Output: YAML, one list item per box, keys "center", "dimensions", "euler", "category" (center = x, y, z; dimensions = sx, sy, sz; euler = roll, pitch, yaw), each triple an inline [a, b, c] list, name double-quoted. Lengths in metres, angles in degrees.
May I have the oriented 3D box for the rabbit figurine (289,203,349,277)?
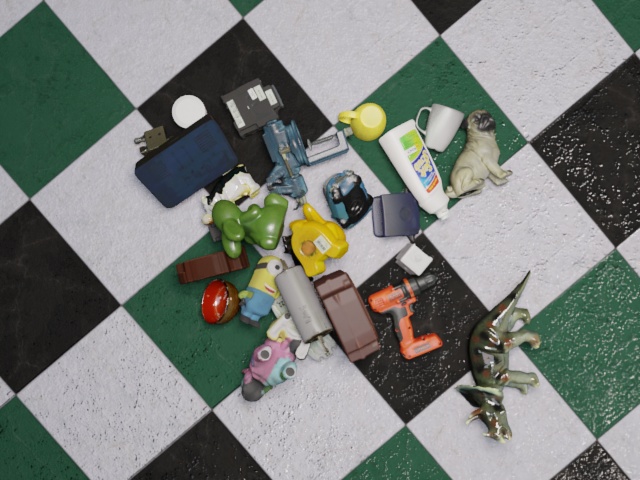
- center: [-0.003, -0.004, 1.297]
  dimensions: [0.162, 0.173, 0.122]
  euler: [43, 116, 13]
  category: "rabbit figurine"

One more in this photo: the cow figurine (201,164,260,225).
- center: [-0.238, -0.112, 1.331]
  dimensions: [0.167, 0.068, 0.098]
  euler: [-35, 86, -3]
  category: "cow figurine"

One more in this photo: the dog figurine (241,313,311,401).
- center: [-0.118, 0.293, 1.304]
  dimensions: [0.108, 0.219, 0.191]
  euler: [32, 53, -5]
  category: "dog figurine"

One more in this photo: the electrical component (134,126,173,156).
- center: [-0.405, -0.236, 1.340]
  dimensions: [0.102, 0.045, 0.078]
  euler: [-25, 64, -3]
  category: "electrical component"

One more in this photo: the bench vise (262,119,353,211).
- center: [-0.028, -0.203, 1.310]
  dimensions: [0.241, 0.129, 0.223]
  euler: [-20, 95, 4]
  category: "bench vise"

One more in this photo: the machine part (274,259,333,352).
- center: [-0.038, 0.148, 1.241]
  dimensions: [0.079, 0.079, 0.243]
  euler: [-26, 71, 0]
  category: "machine part"

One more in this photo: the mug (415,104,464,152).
- center: [0.289, -0.277, 1.330]
  dimensions: [0.110, 0.081, 0.107]
  euler: [16, 100, -6]
  category: "mug"

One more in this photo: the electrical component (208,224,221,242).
- center: [-0.210, -0.035, 1.330]
  dimensions: [0.119, 0.075, 0.047]
  euler: [-21, 92, 4]
  category: "electrical component"

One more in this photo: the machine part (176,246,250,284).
- center: [-0.257, 0.061, 1.288]
  dimensions: [0.179, 0.179, 0.056]
  euler: [-15, 89, 0]
  category: "machine part"

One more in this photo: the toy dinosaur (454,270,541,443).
- center: [0.433, 0.278, 1.333]
  dimensions: [0.192, 0.131, 0.404]
  euler: [0, 85, -1]
  category: "toy dinosaur"

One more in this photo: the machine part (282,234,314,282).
- center: [-0.051, 0.048, 1.336]
  dimensions: [0.039, 0.084, 0.138]
  euler: [-8, 100, 38]
  category: "machine part"

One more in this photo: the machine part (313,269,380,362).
- center: [0.063, 0.174, 1.276]
  dimensions: [0.087, 0.201, 0.201]
  euler: [-26, 91, -3]
  category: "machine part"

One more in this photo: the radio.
- center: [-0.320, -0.188, 1.306]
  dimensions: [0.230, 0.073, 0.131]
  euler: [-33, 117, 1]
  category: "radio"

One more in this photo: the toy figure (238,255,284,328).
- center: [-0.143, 0.121, 1.313]
  dimensions: [0.089, 0.082, 0.180]
  euler: [19, 75, 31]
  category: "toy figure"

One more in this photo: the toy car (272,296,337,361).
- center: [-0.040, 0.216, 1.348]
  dimensions: [0.073, 0.056, 0.201]
  euler: [-41, 91, 0]
  category: "toy car"

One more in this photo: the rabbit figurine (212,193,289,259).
- center: [-0.174, -0.031, 1.244]
  dimensions: [0.170, 0.121, 0.159]
  euler: [15, 48, 1]
  category: "rabbit figurine"

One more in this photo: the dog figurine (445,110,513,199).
- center: [0.370, -0.213, 1.334]
  dimensions: [0.172, 0.121, 0.190]
  euler: [-19, 78, -3]
  category: "dog figurine"

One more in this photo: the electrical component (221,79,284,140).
- center: [-0.161, -0.328, 1.333]
  dimensions: [0.134, 0.058, 0.114]
  euler: [-24, 94, -1]
  category: "electrical component"

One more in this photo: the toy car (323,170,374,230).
- center: [0.054, -0.108, 1.313]
  dimensions: [0.109, 0.161, 0.103]
  euler: [-45, 50, -11]
  category: "toy car"

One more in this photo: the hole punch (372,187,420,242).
- center: [0.192, -0.062, 1.331]
  dimensions: [0.116, 0.092, 0.142]
  euler: [-6, 88, -4]
  category: "hole punch"
